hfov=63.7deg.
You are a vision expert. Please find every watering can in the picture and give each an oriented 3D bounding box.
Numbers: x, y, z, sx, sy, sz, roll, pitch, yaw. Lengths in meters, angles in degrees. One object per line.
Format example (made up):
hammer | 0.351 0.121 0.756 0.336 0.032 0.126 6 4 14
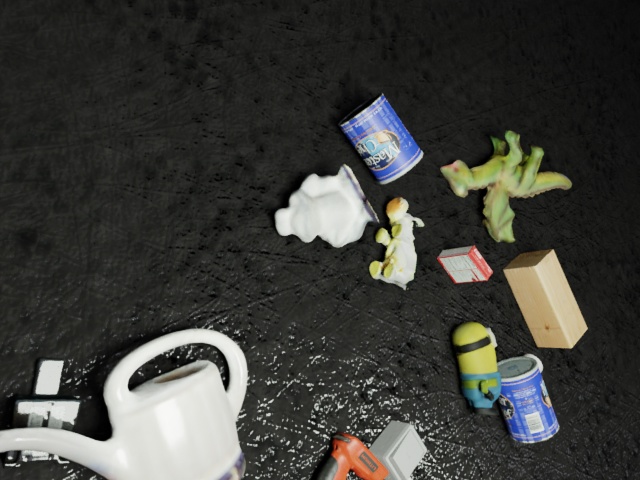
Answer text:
watering can | -0.214 0.248 0.640 0.351 0.103 0.224 -19 92 -49

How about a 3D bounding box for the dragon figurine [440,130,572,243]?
dragon figurine | 0.449 -0.110 1.214 0.407 0.122 0.244 23 85 -27

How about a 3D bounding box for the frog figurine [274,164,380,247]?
frog figurine | 0.003 -0.045 0.890 0.159 0.124 0.136 -28 108 1
